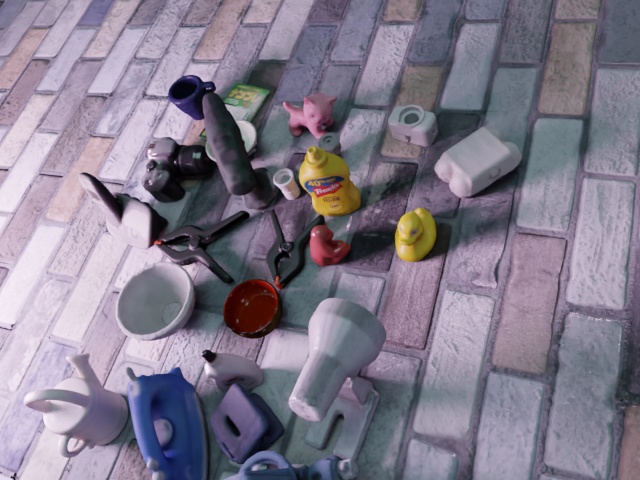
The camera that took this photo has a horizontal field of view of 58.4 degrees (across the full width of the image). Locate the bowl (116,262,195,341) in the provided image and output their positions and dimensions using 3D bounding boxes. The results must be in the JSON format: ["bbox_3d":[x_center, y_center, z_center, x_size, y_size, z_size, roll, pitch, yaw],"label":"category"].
[{"bbox_3d":[-0.314,0.131,1.140,0.167,0.075,0.167,-8,59,14],"label":"bowl"}]

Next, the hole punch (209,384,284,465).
[{"bbox_3d":[-0.131,0.314,0.965,0.101,0.091,0.108,-43,57,-8],"label":"hole punch"}]

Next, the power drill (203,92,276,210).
[{"bbox_3d":[-0.168,-0.165,1.181,0.075,0.209,0.229,-25,57,4],"label":"power drill"}]

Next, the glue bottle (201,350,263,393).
[{"bbox_3d":[-0.161,0.220,0.979,0.078,0.173,0.037,-24,57,4],"label":"glue bottle"}]

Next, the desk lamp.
[{"bbox_3d":[0.028,0.219,0.892,0.117,0.214,0.203,13,66,25],"label":"desk lamp"}]

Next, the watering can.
[{"bbox_3d":[-0.439,0.290,1.019,0.101,0.194,0.172,-27,56,2],"label":"watering can"}]

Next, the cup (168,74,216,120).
[{"bbox_3d":[-0.295,-0.342,1.392,0.117,0.095,0.091,-12,58,12],"label":"cup"}]

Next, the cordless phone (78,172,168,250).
[{"bbox_3d":[-0.429,-0.067,1.226,0.147,0.185,0.094,18,68,26],"label":"cordless phone"}]

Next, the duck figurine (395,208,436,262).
[{"bbox_3d":[0.172,-0.021,1.059,0.077,0.086,0.105,14,67,25],"label":"duck figurine"}]

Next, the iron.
[{"bbox_3d":[-0.268,0.335,0.968,0.118,0.142,0.257,-27,57,2],"label":"iron"}]

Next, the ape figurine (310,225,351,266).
[{"bbox_3d":[0.010,0.004,1.095,0.076,0.092,0.077,-35,56,-3],"label":"ape figurine"}]

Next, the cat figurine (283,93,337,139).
[{"bbox_3d":[-0.021,-0.282,1.253,0.127,0.118,0.067,11,65,24],"label":"cat figurine"}]

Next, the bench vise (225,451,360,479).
[{"bbox_3d":[-0.057,0.350,0.842,0.207,0.220,0.121,-35,56,-3],"label":"bench vise"}]

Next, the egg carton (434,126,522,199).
[{"bbox_3d":[0.303,-0.147,1.097,0.150,0.069,0.107,-34,57,-3],"label":"egg carton"}]

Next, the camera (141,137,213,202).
[{"bbox_3d":[-0.322,-0.172,1.300,0.136,0.101,0.143,0,61,18],"label":"camera"}]
